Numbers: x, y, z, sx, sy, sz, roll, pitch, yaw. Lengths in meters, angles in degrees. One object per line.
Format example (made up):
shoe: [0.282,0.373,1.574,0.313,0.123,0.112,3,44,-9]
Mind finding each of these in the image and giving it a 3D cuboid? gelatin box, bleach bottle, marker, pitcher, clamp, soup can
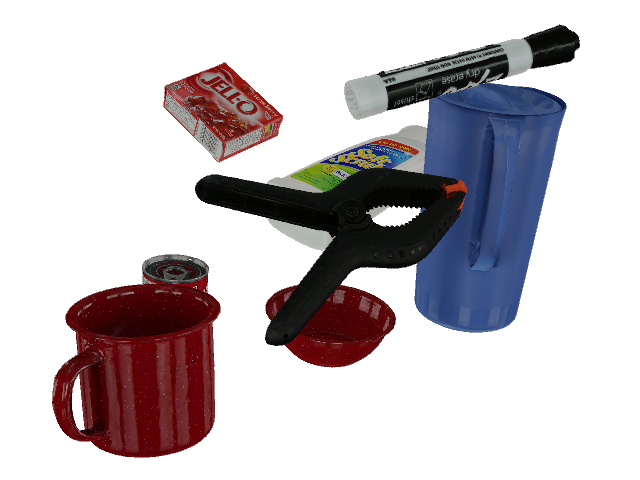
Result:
gelatin box: [-0.091,-0.121,0.992,0.073,0.089,0.030,-28,-28,-35]
bleach bottle: [0.056,-0.079,1.251,0.103,0.068,0.250,29,45,34]
marker: [0.071,-0.083,0.517,0.121,0.020,0.020,-17,4,-13]
pitcher: [0.161,-0.031,1.067,0.148,0.243,0.145,-16,30,-42]
clamp: [0.022,-0.002,0.826,0.209,0.164,0.036,-10,-37,-14]
soup can: [-0.152,0.074,1.103,0.068,0.102,0.068,5,21,-2]

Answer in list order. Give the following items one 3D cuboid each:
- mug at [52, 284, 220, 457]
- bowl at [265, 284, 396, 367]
mug: [-0.114,0.083,0.649,0.093,0.081,0.117,11,21,32]
bowl: [0.011,0.111,1.323,0.162,0.055,0.162,4,23,-2]
